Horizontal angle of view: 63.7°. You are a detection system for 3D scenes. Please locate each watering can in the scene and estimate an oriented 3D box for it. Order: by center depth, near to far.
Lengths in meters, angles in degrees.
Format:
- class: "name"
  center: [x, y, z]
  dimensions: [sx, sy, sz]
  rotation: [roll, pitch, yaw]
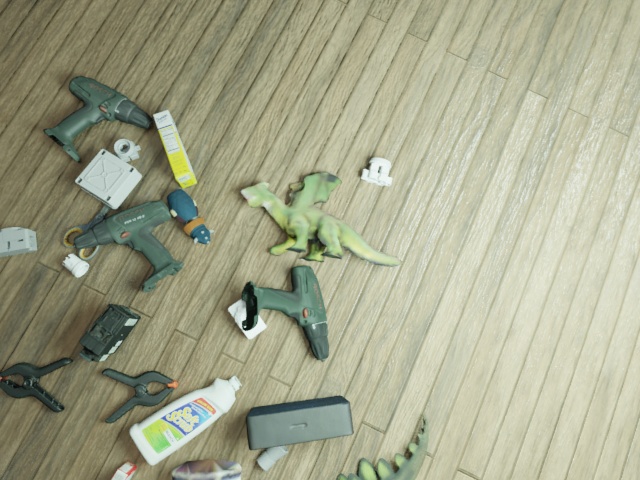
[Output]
- class: "watering can"
  center: [-0.289, 0.596, 1.110]
  dimensions: [0.348, 0.227, 0.103]
  rotation: [-1, -13, -5]

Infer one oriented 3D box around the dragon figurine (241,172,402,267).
- class: "dragon figurine"
  center: [0.004, -0.065, 1.283]
  dimensions: [0.410, 0.247, 0.120]
  rotation: [7, -20, -4]
